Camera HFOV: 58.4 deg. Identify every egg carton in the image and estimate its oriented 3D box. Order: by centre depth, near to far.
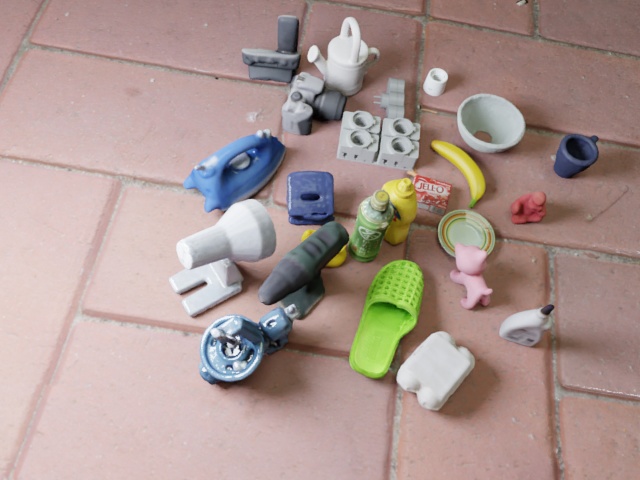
[{"bbox_3d":[0.226,0.253,1.119,0.107,0.069,0.150,41,66,14],"label":"egg carton"}]

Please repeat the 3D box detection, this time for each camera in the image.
[{"bbox_3d":[-0.010,-0.328,1.373,0.136,0.101,0.143,17,62,2],"label":"camera"}]

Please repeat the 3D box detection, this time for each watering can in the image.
[{"bbox_3d":[0.061,-0.447,1.389,0.173,0.194,0.100,-30,70,-19],"label":"watering can"}]

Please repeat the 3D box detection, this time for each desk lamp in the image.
[{"bbox_3d":[-0.190,0.033,1.104,0.203,0.213,0.117,-30,69,-19],"label":"desk lamp"}]

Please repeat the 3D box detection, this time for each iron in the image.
[{"bbox_3d":[-0.173,-0.178,1.255,0.259,0.141,0.118,-38,72,-22],"label":"iron"}]

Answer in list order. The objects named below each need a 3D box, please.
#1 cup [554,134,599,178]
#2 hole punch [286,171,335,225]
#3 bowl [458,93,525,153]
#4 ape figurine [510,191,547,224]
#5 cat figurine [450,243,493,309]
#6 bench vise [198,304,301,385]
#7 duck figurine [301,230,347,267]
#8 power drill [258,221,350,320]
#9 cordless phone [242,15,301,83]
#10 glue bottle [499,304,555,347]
[{"bbox_3d":[0.614,-0.201,1.381,0.118,0.095,0.091,-35,71,-21],"label":"cup"},{"bbox_3d":[-0.019,-0.091,1.256,0.109,0.091,0.101,-2,63,-7],"label":"hole punch"},{"bbox_3d":[0.410,-0.273,1.407,0.167,0.075,0.167,3,63,-5],"label":"bowl"},{"bbox_3d":[0.483,-0.080,1.306,0.077,0.092,0.076,31,64,10],"label":"ape figurine"},{"bbox_3d":[0.323,0.067,1.198,0.067,0.118,0.127,-15,66,-13],"label":"cat figurine"},{"bbox_3d":[-0.136,0.163,1.040,0.121,0.220,0.208,36,65,12],"label":"bench vise"},{"bbox_3d":[0.011,0.004,1.213,0.104,0.086,0.077,30,64,9],"label":"duck figurine"},{"bbox_3d":[-0.035,0.073,1.104,0.075,0.208,0.230,37,65,13],"label":"power drill"},{"bbox_3d":[-0.117,-0.480,1.391,0.147,0.185,0.094,0,63,-6],"label":"cordless phone"},{"bbox_3d":[0.420,0.162,1.129,0.078,0.173,0.037,19,63,4],"label":"glue bottle"}]
